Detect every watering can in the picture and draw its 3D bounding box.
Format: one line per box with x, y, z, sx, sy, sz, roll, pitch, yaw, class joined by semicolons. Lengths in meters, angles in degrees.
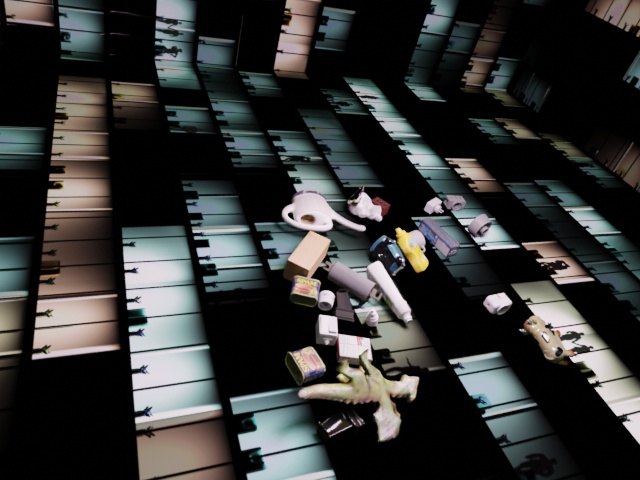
0.007;-0.108;2.147;0.347;0.101;0.230;5;38;-15;watering can

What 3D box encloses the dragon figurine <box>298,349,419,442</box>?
0.140;0.459;1.475;0.413;0.119;0.246;-15;55;-43;dragon figurine

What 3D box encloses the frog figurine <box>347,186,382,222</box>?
0.203;-0.139;2.287;0.158;0.121;0.140;47;22;-19;frog figurine
